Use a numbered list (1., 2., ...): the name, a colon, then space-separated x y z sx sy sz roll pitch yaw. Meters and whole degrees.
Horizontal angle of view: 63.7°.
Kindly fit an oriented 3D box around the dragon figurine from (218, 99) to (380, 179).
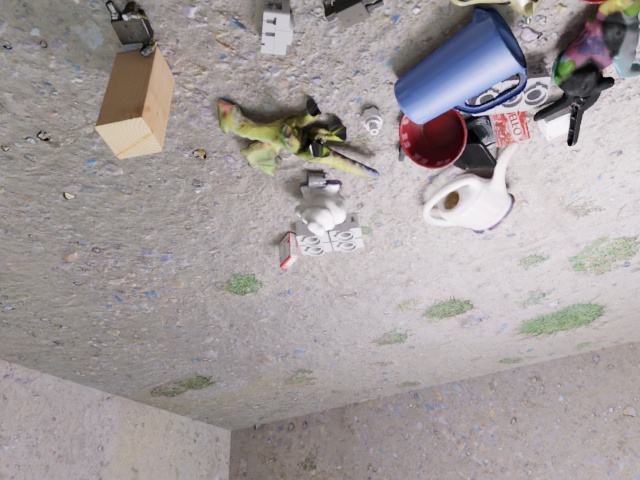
1. dragon figurine: -0.068 -0.212 1.221 0.241 0.124 0.405 -12 147 43

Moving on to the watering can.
1. watering can: 0.433 -0.122 1.363 0.223 0.106 0.342 20 139 -31

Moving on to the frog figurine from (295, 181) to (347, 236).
1. frog figurine: 0.004 -0.068 1.350 0.137 0.163 0.120 9 144 -17
